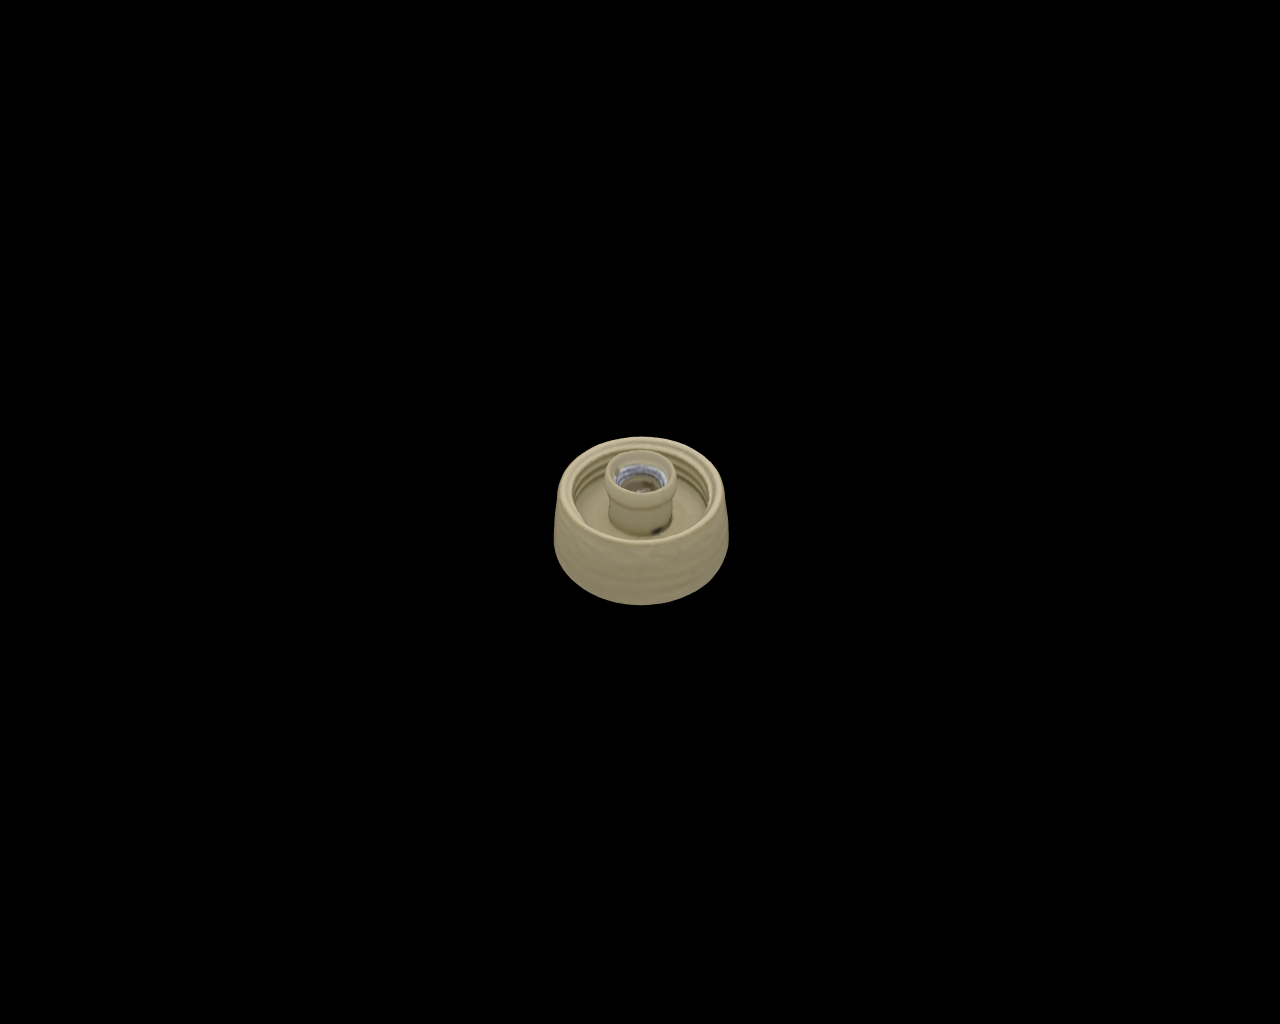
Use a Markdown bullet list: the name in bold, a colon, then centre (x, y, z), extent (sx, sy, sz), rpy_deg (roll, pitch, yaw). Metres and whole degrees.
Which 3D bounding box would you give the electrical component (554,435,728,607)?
- **electrical component**: centre (0.001, -0.003, 0.650), extent (0.108, 0.060, 0.108), rpy_deg (0, 43, 0)
